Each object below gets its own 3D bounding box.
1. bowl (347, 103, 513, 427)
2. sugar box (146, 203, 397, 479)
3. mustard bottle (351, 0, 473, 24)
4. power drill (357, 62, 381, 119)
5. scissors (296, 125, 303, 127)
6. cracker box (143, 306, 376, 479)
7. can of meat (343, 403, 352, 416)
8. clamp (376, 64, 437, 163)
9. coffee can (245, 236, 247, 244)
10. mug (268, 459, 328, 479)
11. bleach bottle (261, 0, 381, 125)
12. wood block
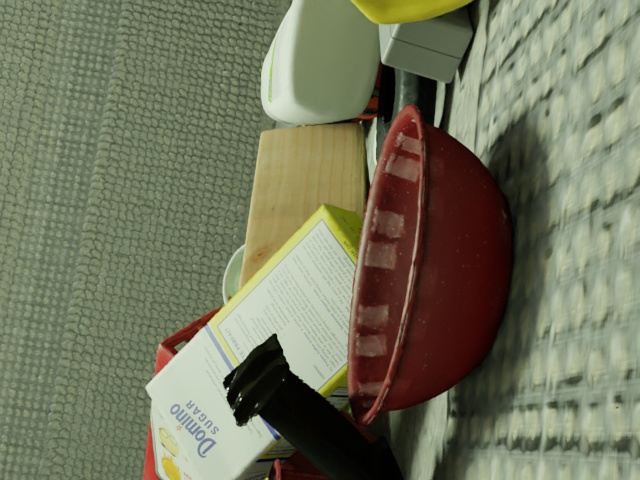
[{"bbox_3d":[0.056,0.016,0.533,0.162,0.055,0.162,-172,91,-83],"label":"bowl"},{"bbox_3d":[-0.022,0.072,0.660,0.176,0.048,0.093,-46,62,21],"label":"sugar box"},{"bbox_3d":[0.068,-0.224,0.638,0.096,0.058,0.191,-17,53,36],"label":"mustard bottle"},{"bbox_3d":[0.044,-0.205,0.952,0.184,0.057,0.188,-155,73,-84],"label":"power drill"},{"bbox_3d":[0.003,-0.099,1.106,0.016,0.096,0.202,-43,20,13],"label":"scissors"},{"bbox_3d":[-0.050,0.177,0.796,0.072,0.164,0.214,-33,-29,-37],"label":"cracker box"},{"bbox_3d":[0.006,0.094,0.893,0.084,0.057,0.102,-95,14,-54],"label":"can of meat"},{"bbox_3d":[0.059,-0.061,0.706,0.165,0.036,0.210,119,156,-71],"label":"clamp"},{"bbox_3d":[-0.027,0.013,1.081,0.103,0.102,0.140,-97,17,-69],"label":"coffee can"},{"bbox_3d":[0.006,0.192,0.625,0.093,0.081,0.117,110,168,-61],"label":"mug"},{"bbox_3d":[-0.010,-0.144,0.855,0.251,0.068,0.102,-148,67,-79],"label":"bleach bottle"},{"bbox_3d":[-0.005,0.001,0.855,0.206,0.090,0.091,-87,-10,-52],"label":"wood block"}]
